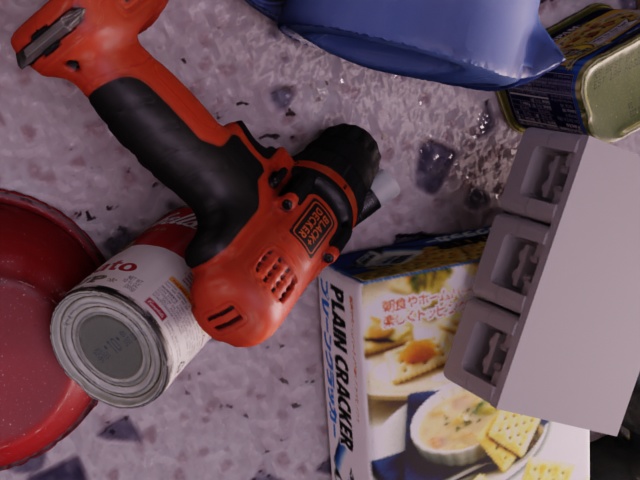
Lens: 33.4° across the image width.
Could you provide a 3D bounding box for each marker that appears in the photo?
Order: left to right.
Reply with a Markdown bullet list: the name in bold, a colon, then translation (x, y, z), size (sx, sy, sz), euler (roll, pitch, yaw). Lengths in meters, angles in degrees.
- **marker**: translation (-0.004, 0.001, 0.626), size (0.121, 0.020, 0.020), euler (-38, 114, -12)

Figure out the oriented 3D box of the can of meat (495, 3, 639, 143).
- **can of meat**: translation (0.171, -0.101, 0.644), size (0.102, 0.084, 0.057), euler (-30, 112, -16)

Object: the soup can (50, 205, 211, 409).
- **soup can**: translation (-0.081, 0.032, 0.544), size (0.102, 0.069, 0.068), euler (-47, 126, -56)

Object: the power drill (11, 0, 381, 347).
- **power drill**: translation (-0.050, -0.063, 0.540), size (0.187, 0.057, 0.184), euler (51, 35, -13)

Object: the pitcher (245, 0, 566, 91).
- **pitcher**: translation (0.059, -0.207, 0.554), size (0.149, 0.145, 0.243), euler (11, 94, -38)

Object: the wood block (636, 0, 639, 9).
- **wood block**: translation (0.290, -0.138, 0.620), size (0.090, 0.206, 0.090), euler (-32, 113, -14)

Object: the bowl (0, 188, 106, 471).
- **bowl**: translation (-0.175, 0.056, 0.544), size (0.161, 0.055, 0.162), euler (-6, 104, -23)
